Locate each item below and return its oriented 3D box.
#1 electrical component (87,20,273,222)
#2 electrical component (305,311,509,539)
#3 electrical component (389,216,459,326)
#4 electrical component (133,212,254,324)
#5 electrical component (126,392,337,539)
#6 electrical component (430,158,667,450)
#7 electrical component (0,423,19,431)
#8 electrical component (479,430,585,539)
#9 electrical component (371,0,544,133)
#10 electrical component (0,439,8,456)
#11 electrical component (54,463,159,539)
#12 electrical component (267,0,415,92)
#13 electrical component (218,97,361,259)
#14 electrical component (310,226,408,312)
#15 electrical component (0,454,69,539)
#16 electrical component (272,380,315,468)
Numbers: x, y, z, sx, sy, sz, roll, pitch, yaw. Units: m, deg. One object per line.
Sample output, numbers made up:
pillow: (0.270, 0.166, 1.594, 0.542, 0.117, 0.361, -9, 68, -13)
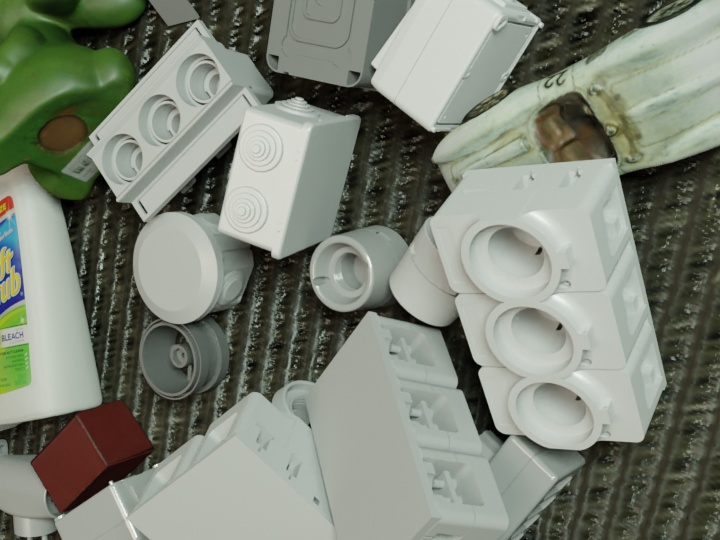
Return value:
electrical component: (-0.124, -0.102, 0.757, 0.121, 0.063, 0.078, -41, 74, 21)
electrical component: (0.027, 0.113, 0.654, 0.089, 0.062, 0.150, -55, 36, 33)
electrical component: (0.051, 0.002, 0.672, 0.055, 0.055, 0.047, 47, 122, 19)
electrical component: (-0.122, -0.003, 0.783, 0.080, 0.051, 0.080, 5, 99, 32)
electrical component: (-0.042, 0.178, 0.705, 0.105, 0.060, 0.186, -38, 104, 25)
electrical component: (0.106, 0.022, 0.597, 0.089, 0.061, 0.150, -2, 122, 33)
electrical component: (-0.336, 0.084, 0.917, 0.057, 0.078, 0.113, -4, 94, 36)
electrical component: (0.082, 0.126, 0.672, 0.076, 0.047, 0.083, 44, 117, 22)
electrical component: (0.058, -0.137, 0.643, 0.061, 0.062, 0.096, 41, 116, 22)
electrical component: (-0.347, 0.174, 0.958, 0.064, 0.042, 0.081, -4, 95, 30)
electrical component: (-0.179, 0.197, 0.840, 0.096, 0.062, 0.061, -35, 77, 31)
electrical component: (-0.007, -0.174, 0.683, 0.078, 0.057, 0.113, 17, 105, 30)
electrical component: (-0.046, -0.062, 0.700, 0.048, 0.100, 0.099, 20, 107, 16)
electrical component: (0.000, 0.000, 0.707, 0.055, 0.047, 0.055, 5, 99, 32)
electrical component: (-0.276, 0.201, 0.915, 0.077, 0.043, 0.079, 3, 98, 33)
electrical component: (-0.043, 0.114, 0.745, 0.078, 0.058, 0.057, 45, 120, 20)
